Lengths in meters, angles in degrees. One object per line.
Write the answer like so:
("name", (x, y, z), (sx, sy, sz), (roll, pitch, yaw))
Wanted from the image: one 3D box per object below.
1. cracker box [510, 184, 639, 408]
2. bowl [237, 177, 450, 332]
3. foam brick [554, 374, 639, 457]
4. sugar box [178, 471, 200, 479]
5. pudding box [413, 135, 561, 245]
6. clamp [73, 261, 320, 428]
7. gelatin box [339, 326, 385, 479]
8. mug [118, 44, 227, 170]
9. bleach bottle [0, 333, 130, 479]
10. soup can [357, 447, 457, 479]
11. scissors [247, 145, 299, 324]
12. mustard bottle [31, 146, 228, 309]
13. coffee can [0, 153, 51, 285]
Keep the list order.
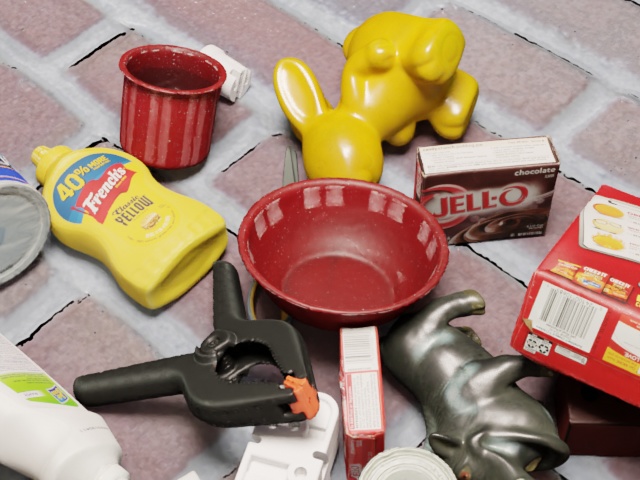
("cracker box", (0.247, 0.046, 0.768), (0.164, 0.072, 0.213), (24, 27, 18))
("bowl", (0.016, 0.020, 0.827), (0.162, 0.055, 0.162), (3, 40, -3))
("foam brick", (0.213, 0.123, 0.774), (0.078, 0.051, 0.053), (0, 53, 2))
("sugar box", (-0.135, 0.239, 0.704), (0.176, 0.048, 0.093), (-26, 56, -21))
("pudding box", (0.133, -0.039, 0.876), (0.113, 0.090, 0.039), (-7, 52, -4))
("clamp", (-0.068, 0.080, 0.783), (0.210, 0.036, 0.164), (8, 45, 44))
("gelatin box", (0.029, 0.118, 0.771), (0.030, 0.073, 0.089), (-2, 53, 0))
("mug", (-0.127, -0.120, 0.945), (0.093, 0.081, 0.117), (25, 35, 19))
("bleach bottle", (-0.237, 0.115, 0.770), (0.251, 0.102, 0.068), (32, 102, 23))
("soup can", (0.055, 0.187, 0.699), (0.068, 0.102, 0.068), (-1, 52, 1))
("scissors", (-0.006, 0.001, 0.898), (0.096, 0.016, 0.201), (11, 54, 8))
("mustard bottle", (-0.175, -0.027, 0.899), (0.192, 0.058, 0.096), (34, 63, 25))
("coffee can", (-0.302, -0.039, 0.879), (0.102, 0.103, 0.140), (-34, 55, -22))
